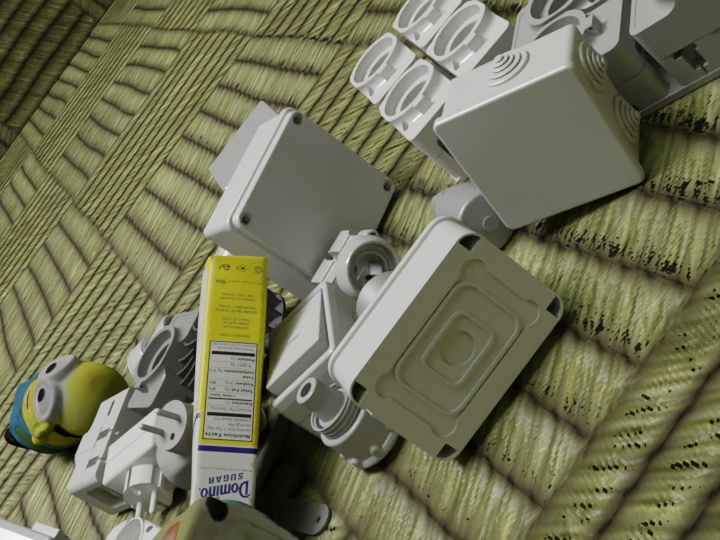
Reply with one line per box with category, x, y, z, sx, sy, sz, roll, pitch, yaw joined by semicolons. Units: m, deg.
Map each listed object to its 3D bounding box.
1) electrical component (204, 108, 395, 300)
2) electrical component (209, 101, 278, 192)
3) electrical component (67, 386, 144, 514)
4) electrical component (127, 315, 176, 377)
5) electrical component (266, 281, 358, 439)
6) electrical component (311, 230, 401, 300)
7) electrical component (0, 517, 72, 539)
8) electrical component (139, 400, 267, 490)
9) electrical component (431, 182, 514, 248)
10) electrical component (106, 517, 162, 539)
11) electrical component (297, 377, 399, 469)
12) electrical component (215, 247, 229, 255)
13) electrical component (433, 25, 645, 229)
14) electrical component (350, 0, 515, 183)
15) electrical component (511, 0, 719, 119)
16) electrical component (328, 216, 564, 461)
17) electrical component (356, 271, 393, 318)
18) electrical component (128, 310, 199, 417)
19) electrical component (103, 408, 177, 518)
electrical component;-0.044;-0.046;0.811;0.056;0.109;0.108;-14;46;57
electrical component;-0.095;-0.108;1.041;0.099;0.048;0.099;-52;25;5
electrical component;-0.201;0.152;0.901;0.056;0.050;0.089;-28;36;42
electrical component;-0.175;0.074;0.959;0.055;0.045;0.045;-44;27;21
electrical component;-0.024;0.054;0.708;0.062;0.061;0.096;-44;27;20
electrical component;0.000;0.000;0.754;0.066;0.048;0.055;-59;18;-11
electrical component;-0.243;0.234;0.830;0.062;0.096;0.061;9;62;30
electrical component;-0.121;0.117;0.778;0.077;0.079;0.043;-42;46;23
electrical component;0.067;-0.036;0.689;0.040;0.040;0.078;-55;25;-1
electrical component;-0.155;0.217;0.749;0.077;0.044;0.079;-7;53;57
electrical component;-0.009;0.086;0.642;0.048;0.062;0.048;-40;29;28
electrical component;-0.110;-0.013;0.964;0.046;0.040;0.040;-62;26;-5
electrical component;0.104;-0.081;0.613;0.100;0.099;0.048;-21;36;32
electrical component;0.061;-0.152;0.818;0.105;0.060;0.186;-50;26;9
electrical component;0.171;-0.155;0.635;0.186;0.060;0.105;-29;35;42
electrical component;0.045;0.036;0.590;0.113;0.078;0.057;-53;18;1
electrical component;0.030;0.032;0.669;0.044;0.044;0.065;-53;31;3
electrical component;-0.148;0.083;0.889;0.050;0.056;0.089;-12;48;55
electrical component;-0.161;0.160;0.829;0.066;0.047;0.076;-39;32;28
